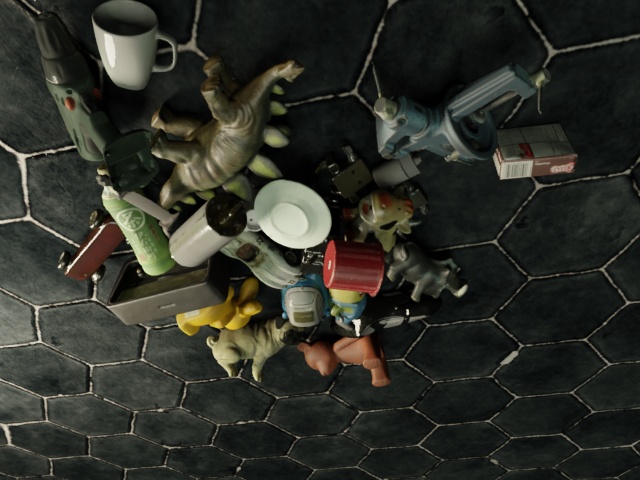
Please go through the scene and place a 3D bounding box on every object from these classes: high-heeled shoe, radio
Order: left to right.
[{"bbox_3d":[-0.289,0.078,1.051,0.230,0.131,0.073,-14,133,15],"label":"radio"},{"bbox_3d":[0.146,0.160,1.190,0.145,0.086,0.249,-2,166,-43],"label":"high-heeled shoe"}]

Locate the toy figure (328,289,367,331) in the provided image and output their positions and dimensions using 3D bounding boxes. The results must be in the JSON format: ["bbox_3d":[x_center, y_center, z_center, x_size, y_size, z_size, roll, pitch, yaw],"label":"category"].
[{"bbox_3d":[0.052,0.099,1.084,0.089,0.082,0.180,0,126,-5],"label":"toy figure"}]

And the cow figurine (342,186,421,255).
[{"bbox_3d":[0.104,-0.027,0.940,0.127,0.085,0.194,-8,158,1],"label":"cow figurine"}]

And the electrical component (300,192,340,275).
[{"bbox_3d":[-0.002,-0.003,0.975,0.058,0.115,0.134,10,133,-5],"label":"electrical component"}]

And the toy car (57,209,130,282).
[{"bbox_3d":[-0.433,0.012,1.045,0.089,0.053,0.202,25,128,-36],"label":"toy car"}]

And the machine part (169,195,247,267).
[{"bbox_3d":[-0.195,-0.013,0.923,0.079,0.079,0.243,27,146,-24],"label":"machine part"}]

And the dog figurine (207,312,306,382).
[{"bbox_3d":[-0.142,0.210,1.214,0.172,0.121,0.190,18,123,-32],"label":"dog figurine"}]

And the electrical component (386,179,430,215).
[{"bbox_3d":[0.158,-0.072,0.967,0.063,0.021,0.094,-25,130,25],"label":"electrical component"}]

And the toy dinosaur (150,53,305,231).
[{"bbox_3d":[-0.171,-0.137,0.855,0.198,0.105,0.471,31,139,-32],"label":"toy dinosaur"}]

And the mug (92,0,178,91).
[{"bbox_3d":[-0.255,-0.264,0.751,0.109,0.081,0.107,7,147,-12],"label":"mug"}]

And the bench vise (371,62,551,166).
[{"bbox_3d":[0.200,-0.187,0.767,0.223,0.129,0.241,25,149,-32],"label":"bench vise"}]

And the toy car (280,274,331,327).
[{"bbox_3d":[-0.029,0.125,1.114,0.109,0.103,0.161,-2,137,2],"label":"toy car"}]

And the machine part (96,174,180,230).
[{"bbox_3d":[-0.299,-0.066,0.880,0.138,0.039,0.084,34,167,-27],"label":"machine part"}]

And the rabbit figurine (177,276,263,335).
[{"bbox_3d":[-0.200,0.134,1.141,0.162,0.122,0.173,-25,144,12],"label":"rabbit figurine"}]

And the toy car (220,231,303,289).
[{"bbox_3d":[-0.123,0.023,1.025,0.201,0.056,0.073,38,126,-13],"label":"toy car"}]

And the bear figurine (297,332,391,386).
[{"bbox_3d":[0.052,0.276,1.249,0.196,0.132,0.120,-15,131,7],"label":"bear figurine"}]

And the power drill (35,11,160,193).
[{"bbox_3d":[-0.321,-0.178,0.765,0.207,0.086,0.231,40,149,21],"label":"power drill"}]

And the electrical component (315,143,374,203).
[{"bbox_3d":[0.043,-0.111,0.917,0.078,0.045,0.102,-41,127,8],"label":"electrical component"}]

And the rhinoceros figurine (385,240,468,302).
[{"bbox_3d":[0.214,0.061,1.071,0.190,0.073,0.112,32,117,-25],"label":"rhinoceros figurine"}]
